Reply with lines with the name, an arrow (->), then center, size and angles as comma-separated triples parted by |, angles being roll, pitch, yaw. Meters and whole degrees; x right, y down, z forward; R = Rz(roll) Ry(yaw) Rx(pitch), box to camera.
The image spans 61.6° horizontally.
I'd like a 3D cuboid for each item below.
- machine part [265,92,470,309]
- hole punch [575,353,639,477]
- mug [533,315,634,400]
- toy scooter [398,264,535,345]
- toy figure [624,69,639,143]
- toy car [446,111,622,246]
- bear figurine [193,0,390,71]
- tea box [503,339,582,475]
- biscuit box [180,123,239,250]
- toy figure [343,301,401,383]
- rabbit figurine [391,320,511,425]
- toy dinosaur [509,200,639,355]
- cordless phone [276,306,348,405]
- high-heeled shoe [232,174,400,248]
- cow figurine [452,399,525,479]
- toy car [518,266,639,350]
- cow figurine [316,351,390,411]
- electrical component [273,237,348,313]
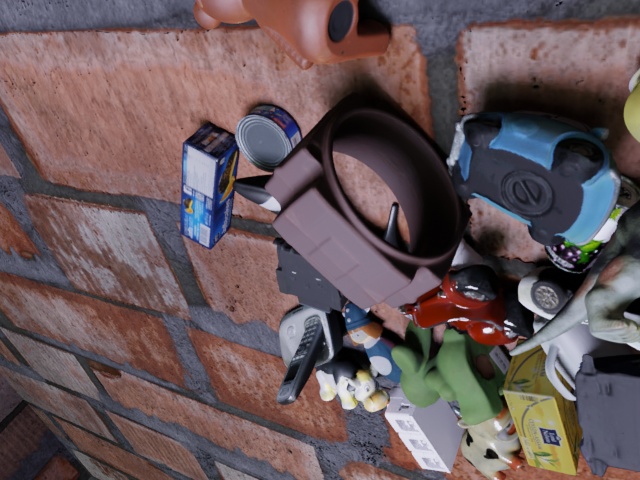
machine part -> 0.059, -0.045, 0.580 | 0.201, 0.201, 0.087 | 43, 135, -9
hole punch -> 0.350, 0.184, 0.589 | 0.116, 0.092, 0.142 | -3, 100, 40
mug -> 0.309, 0.133, 0.659 | 0.107, 0.109, 0.081 | 49, 159, -2
toy scooter -> 0.181, 0.088, 0.680 | 0.135, 0.075, 0.183 | -20, 143, 34
toy figure -> 0.317, -0.137, 0.401 | 0.082, 0.089, 0.180 | 48, 141, -2
toy car -> 0.212, -0.074, 0.522 | 0.162, 0.103, 0.109 | 31, 143, 28
bear figurine -> -0.037, -0.249, 0.541 | 0.196, 0.132, 0.120 | 34, 142, 31
tea box -> 0.316, 0.232, 0.748 | 0.068, 0.098, 0.169 | -4, 128, 37
biscuit box -> -0.169, -0.075, 0.815 | 0.059, 0.063, 0.202 | 28, 139, 8
toy figure -> 0.090, 0.164, 0.872 | 0.064, 0.058, 0.154 | -38, 103, 16
rabbit figurine -> 0.174, 0.199, 0.795 | 0.159, 0.121, 0.170 | 48, 136, -4
toy dinosaur -> 0.343, -0.005, 0.442 | 0.405, 0.192, 0.131 | -14, 136, 43
cordless phone -> -0.037, 0.201, 0.895 | 0.088, 0.184, 0.146 | 43, 139, -15
high-heeled shoe -> -0.001, -0.002, 0.727 | 0.249, 0.086, 0.145 | 12, 114, 0
cow figurine -> 0.271, 0.305, 0.857 | 0.127, 0.085, 0.194 | 32, 150, 24
toy car -> 0.317, 0.073, 0.580 | 0.202, 0.073, 0.056 | 20, 126, 45
cow figurine -> 0.054, 0.237, 0.934 | 0.167, 0.068, 0.098 | -4, 105, 56
electrical component -> -0.007, 0.051, 0.829 | 0.115, 0.058, 0.134 | 15, 135, 26
